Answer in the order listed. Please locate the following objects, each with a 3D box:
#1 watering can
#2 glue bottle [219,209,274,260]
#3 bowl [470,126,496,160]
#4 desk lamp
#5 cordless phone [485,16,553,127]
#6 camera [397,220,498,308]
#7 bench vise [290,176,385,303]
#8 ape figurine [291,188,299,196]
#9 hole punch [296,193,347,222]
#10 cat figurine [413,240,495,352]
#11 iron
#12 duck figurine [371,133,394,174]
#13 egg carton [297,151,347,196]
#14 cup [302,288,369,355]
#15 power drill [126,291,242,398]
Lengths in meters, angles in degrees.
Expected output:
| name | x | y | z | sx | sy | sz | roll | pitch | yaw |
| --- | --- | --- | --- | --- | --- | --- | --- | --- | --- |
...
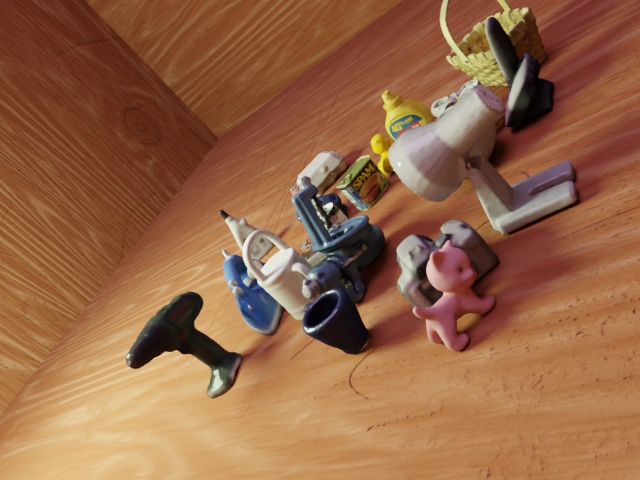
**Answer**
| name | x | y | z | sx | sy | sz | roll | pitch | yaw |
| --- | --- | --- | --- | --- | --- | --- | --- | --- | --- |
| watering can | -0.081 | 0.064 | 1.130 | 0.172 | 0.194 | 0.101 | -28 | 27 | 35 |
| glue bottle | -0.207 | -0.021 | 1.545 | 0.078 | 0.173 | 0.037 | -45 | 21 | -3 |
| bowl | 0.272 | -0.167 | 1.093 | 0.167 | 0.075 | 0.167 | -37 | 22 | 18 |
| desk lamp | 0.239 | -0.116 | 0.863 | 0.202 | 0.214 | 0.118 | -29 | 26 | 34 |
| cordless phone | 0.352 | -0.318 | 1.076 | 0.094 | 0.185 | 0.147 | -28 | 27 | 36 |
| camera | 0.172 | 0.023 | 0.881 | 0.143 | 0.101 | 0.136 | -41 | 21 | 7 |
| bench vise | 0.018 | -0.001 | 1.037 | 0.121 | 0.220 | 0.207 | -28 | 26 | 34 |
| ape figurine | -0.038 | -0.107 | 1.513 | 0.076 | 0.092 | 0.077 | -41 | 22 | 8 |
| hole punch | 0.004 | -0.070 | 1.370 | 0.101 | 0.091 | 0.108 | -37 | 22 | 18 |
| cat figurine | 0.172 | 0.066 | 0.778 | 0.128 | 0.118 | 0.067 | -51 | 23 | -18 |
| iron | -0.163 | 0.106 | 1.272 | 0.118 | 0.142 | 0.258 | -42 | 21 | 4 |
| duck figurine | 0.156 | -0.213 | 1.371 | 0.077 | 0.086 | 0.104 | -32 | 24 | 28 |
| egg carton | 0.003 | -0.189 | 1.622 | 0.150 | 0.069 | 0.107 | -47 | 21 | -9 |
| cup | 0.026 | 0.139 | 0.935 | 0.092 | 0.095 | 0.117 | -52 | 23 | -19 |
| power drill | -0.262 | 0.218 | 1.149 | 0.075 | 0.209 | 0.229 | -32 | 24 | 28 |
